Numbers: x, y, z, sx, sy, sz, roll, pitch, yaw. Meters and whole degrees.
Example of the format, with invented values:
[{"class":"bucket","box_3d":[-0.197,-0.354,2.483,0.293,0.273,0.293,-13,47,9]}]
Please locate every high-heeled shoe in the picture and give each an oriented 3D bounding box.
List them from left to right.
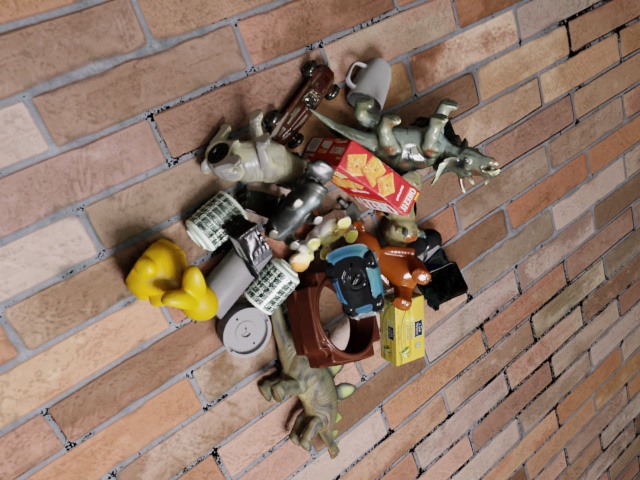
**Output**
[{"class":"high-heeled shoe","box_3d":[0.205,0.062,1.351,0.249,0.086,0.145,-42,161,6]}]

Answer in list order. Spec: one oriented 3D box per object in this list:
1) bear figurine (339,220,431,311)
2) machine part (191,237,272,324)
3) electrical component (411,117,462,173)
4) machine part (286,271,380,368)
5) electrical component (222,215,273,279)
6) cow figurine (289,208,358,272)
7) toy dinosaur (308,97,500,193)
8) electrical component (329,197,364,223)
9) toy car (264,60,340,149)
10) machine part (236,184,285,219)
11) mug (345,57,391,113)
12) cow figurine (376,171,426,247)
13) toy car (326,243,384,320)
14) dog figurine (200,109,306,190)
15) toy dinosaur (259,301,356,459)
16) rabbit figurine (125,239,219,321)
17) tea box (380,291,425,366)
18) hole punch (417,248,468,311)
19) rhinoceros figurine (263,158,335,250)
[{"class":"bear figurine","box_3d":[0.138,0.050,1.210,0.196,0.132,0.120,28,115,-8]},{"class":"machine part","box_3d":[-0.176,0.072,1.088,0.079,0.079,0.243,46,73,-30]},{"class":"electrical component","box_3d":[0.284,-0.228,1.294,0.058,0.115,0.134,-38,115,-18]},{"class":"machine part","box_3d":[0.033,0.171,1.177,0.201,0.087,0.201,3,69,-44]},{"class":"electrical component","box_3d":[-0.130,0.017,1.021,0.048,0.075,0.119,-39,123,-19]},{"class":"cow figurine","box_3d":[-0.004,-0.004,1.178,0.167,0.098,0.068,-35,123,5]},{"class":"toy dinosaur","box_3d":[0.176,-0.202,1.165,0.405,0.131,0.192,5,128,2]},{"class":"electrical component","box_3d":[0.063,-0.053,1.246,0.094,0.021,0.063,44,76,-31]},{"class":"toy car","box_3d":[-0.035,-0.280,1.122,0.089,0.053,0.202,43,76,-34]},{"class":"machine part","box_3d":[-0.109,-0.066,1.116,0.139,0.039,0.084,21,70,-31]},{"class":"mug","box_3d":[0.105,-0.351,1.184,0.109,0.081,0.107,30,73,-27]},{"class":"cow figurine","box_3d":[0.196,-0.071,1.264,0.085,0.127,0.194,9,93,-30]},{"class":"toy car","box_3d":[0.084,0.080,1.134,0.109,0.103,0.161,-19,97,17]},{"class":"dog figurine","box_3d":[-0.124,-0.140,1.077,0.172,0.121,0.190,-18,144,15]},{"class":"toy dinosaur","box_3d":[-0.036,0.301,1.213,0.198,0.105,0.470,-34,111,-31]},{"class":"rabbit figurine","box_3d":[-0.253,0.081,0.977,0.173,0.162,0.122,41,69,-12]},{"class":"tea box","box_3d":[0.209,0.221,1.366,0.098,0.068,0.169,-13,106,-29]},{"class":"hole punch","box_3d":[0.308,0.098,1.404,0.116,0.092,0.142,-27,120,7]},{"class":"rhinoceros figurine","box_3d":[-0.037,-0.071,1.048,0.073,0.112,0.190,29,109,-24]}]
